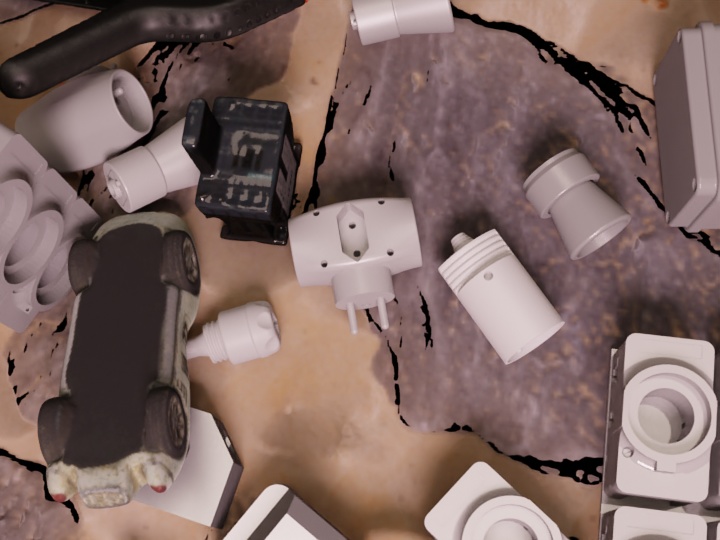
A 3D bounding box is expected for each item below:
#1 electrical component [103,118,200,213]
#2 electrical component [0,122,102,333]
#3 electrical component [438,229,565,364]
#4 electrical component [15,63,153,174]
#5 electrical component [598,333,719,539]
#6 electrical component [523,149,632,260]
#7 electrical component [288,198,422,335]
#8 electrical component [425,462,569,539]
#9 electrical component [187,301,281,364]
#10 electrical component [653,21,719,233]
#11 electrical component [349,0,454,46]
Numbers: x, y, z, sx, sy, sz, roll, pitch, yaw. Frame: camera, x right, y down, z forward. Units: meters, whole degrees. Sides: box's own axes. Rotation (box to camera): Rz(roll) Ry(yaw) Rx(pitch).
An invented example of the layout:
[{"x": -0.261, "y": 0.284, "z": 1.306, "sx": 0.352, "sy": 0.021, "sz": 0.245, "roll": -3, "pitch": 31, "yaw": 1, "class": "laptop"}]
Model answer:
[{"x": -0.128, "y": -0.064, "z": 0.678, "sx": 0.065, "sy": 0.044, "sz": 0.044, "roll": -29, "pitch": 74, "yaw": -24, "class": "electrical component"}, {"x": -0.215, "y": -0.027, "z": 0.627, "sx": 0.062, "sy": 0.150, "sz": 0.089, "roll": 31, "pitch": 79, "yaw": 12, "class": "electrical component"}, {"x": 0.082, "y": 0.012, "z": 0.652, "sx": 0.043, "sy": 0.043, "sz": 0.081, "roll": -33, "pitch": 75, "yaw": -6, "class": "electrical component"}, {"x": -0.175, "y": -0.107, "z": 0.698, "sx": 0.077, "sy": 0.043, "sz": 0.079, "roll": -18, "pitch": 42, "yaw": 21, "class": "electrical component"}, {"x": 0.192, "y": 0.135, "z": 0.601, "sx": 0.105, "sy": 0.060, "sz": 0.186, "roll": 6, "pitch": 75, "yaw": 6, "class": "electrical component"}, {"x": 0.133, "y": -0.041, "z": 0.663, "sx": 0.045, "sy": 0.045, "sz": 0.055, "roll": -32, "pitch": 74, "yaw": -5, "class": "electrical component"}, {"x": 0.000, "y": 0.000, "z": 0.660, "sx": 0.077, "sy": 0.043, "sz": 0.079, "roll": -10, "pitch": 73, "yaw": 1, "class": "electrical component"}, {"x": 0.084, "y": 0.156, "z": 0.604, "sx": 0.089, "sy": 0.055, "sz": 0.050, "roll": 42, "pitch": 81, "yaw": 14, "class": "electrical component"}, {"x": -0.081, "y": 0.042, "z": 0.659, "sx": 0.061, "sy": 0.035, "sz": 0.035, "roll": -16, "pitch": 74, "yaw": 2, "class": "electrical component"}, {"x": 0.219, "y": -0.086, "z": 0.652, "sx": 0.057, "sy": 0.078, "sz": 0.113, "roll": -1, "pitch": 74, "yaw": 1, "class": "electrical component"}, {"x": 0.026, "y": -0.172, "z": 0.709, "sx": 0.065, "sy": 0.044, "sz": 0.044, "roll": -12, "pitch": 74, "yaw": 5, "class": "electrical component"}]
